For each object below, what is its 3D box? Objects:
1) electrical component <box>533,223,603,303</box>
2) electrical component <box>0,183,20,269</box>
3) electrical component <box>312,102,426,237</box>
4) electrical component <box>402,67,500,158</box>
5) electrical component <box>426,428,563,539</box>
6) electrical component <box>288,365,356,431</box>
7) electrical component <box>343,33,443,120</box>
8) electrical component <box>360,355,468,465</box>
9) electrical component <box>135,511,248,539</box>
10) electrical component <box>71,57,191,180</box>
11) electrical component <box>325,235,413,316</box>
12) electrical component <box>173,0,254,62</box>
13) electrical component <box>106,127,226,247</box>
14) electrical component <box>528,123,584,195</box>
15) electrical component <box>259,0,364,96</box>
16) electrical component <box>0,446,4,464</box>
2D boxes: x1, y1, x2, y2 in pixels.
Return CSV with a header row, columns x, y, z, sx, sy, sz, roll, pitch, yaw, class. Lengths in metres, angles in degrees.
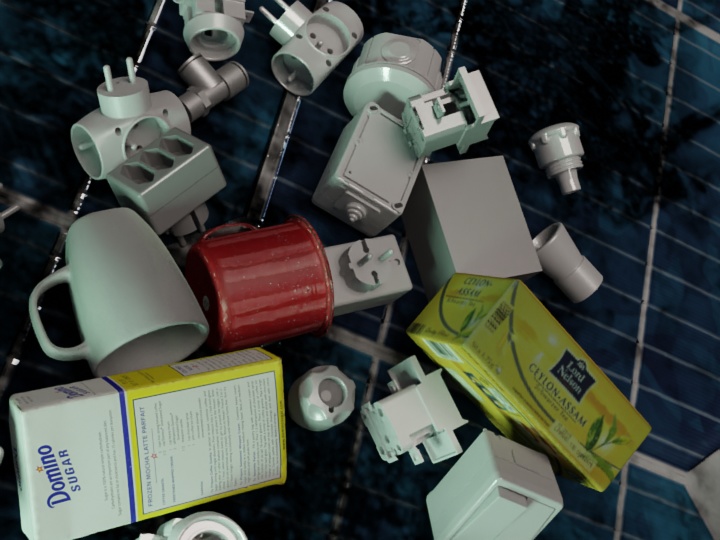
x,y,z,sx,sy,sz,roll,pitch,yaw,class
0.179,-0.003,0.936,0.065,0.044,0.044,46,57,-9,electrical component
-0.266,-0.030,0.719,0.079,0.043,0.077,-40,90,-33,electrical component
0.005,-0.073,0.862,0.062,0.061,0.096,30,59,-13,electrical component
0.068,-0.119,0.835,0.064,0.081,0.042,-19,78,-9,electrical component
0.095,0.177,0.789,0.062,0.096,0.061,26,26,-20,electrical component
-0.032,0.095,0.775,0.043,0.062,0.043,10,66,-23,electrical component
0.030,-0.154,0.898,0.080,0.080,0.051,26,56,-16,electrical component
0.039,0.111,0.817,0.064,0.042,0.081,-21,80,-30,electrical component
-0.105,0.190,0.704,0.078,0.057,0.058,16,64,-20,electrical component
-0.170,-0.115,0.786,0.077,0.079,0.044,-29,40,-32,electrical component
0.000,0.000,0.822,0.083,0.076,0.047,-12,76,-30,electrical component
-0.118,-0.202,0.862,0.066,0.048,0.055,7,60,-25,electrical component
-0.134,-0.051,0.785,0.066,0.047,0.076,-40,135,-23,electrical component
0.183,-0.099,0.974,0.048,0.048,0.062,-14,84,-30,electrical component
-0.048,-0.197,0.895,0.079,0.044,0.077,41,58,-6,electrical component
-0.271,0.124,0.643,0.096,0.061,0.061,22,62,-18,electrical component
